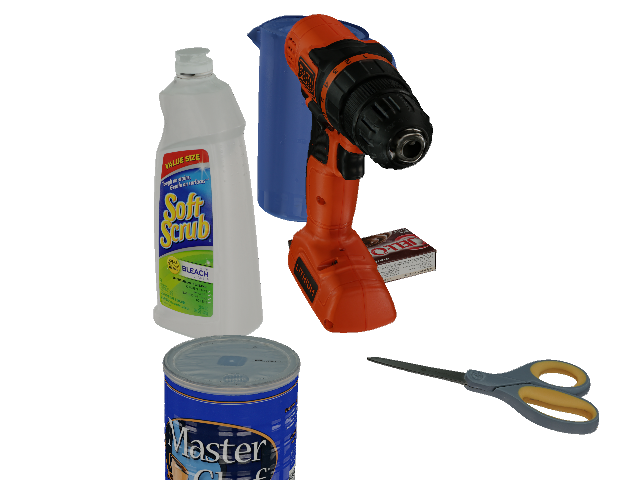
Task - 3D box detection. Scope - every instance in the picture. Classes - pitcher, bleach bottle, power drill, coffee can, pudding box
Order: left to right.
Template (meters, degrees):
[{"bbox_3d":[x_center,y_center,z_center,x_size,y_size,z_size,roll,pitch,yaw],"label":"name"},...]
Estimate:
[{"bbox_3d":[-0.105,-0.040,0.919,0.103,0.251,0.067,13,27,34],"label":"bleach bottle"},{"bbox_3d":[-0.068,0.155,0.815,0.103,0.140,0.103,2,16,-1],"label":"coffee can"},{"bbox_3d":[-0.007,-0.149,1.324,0.144,0.243,0.149,-9,28,-29],"label":"pitcher"},{"bbox_3d":[0.021,-0.036,0.694,0.057,0.188,0.184,-6,31,-15],"label":"power drill"},{"bbox_3d":[0.097,0.023,1.530,0.113,0.039,0.090,-15,26,-21],"label":"pudding box"}]

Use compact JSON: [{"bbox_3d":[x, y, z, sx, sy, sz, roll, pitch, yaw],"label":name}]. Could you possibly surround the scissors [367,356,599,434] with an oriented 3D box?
[{"bbox_3d":[0.151,0.117,0.942,0.202,0.016,0.096,20,32,21],"label":"scissors"}]
